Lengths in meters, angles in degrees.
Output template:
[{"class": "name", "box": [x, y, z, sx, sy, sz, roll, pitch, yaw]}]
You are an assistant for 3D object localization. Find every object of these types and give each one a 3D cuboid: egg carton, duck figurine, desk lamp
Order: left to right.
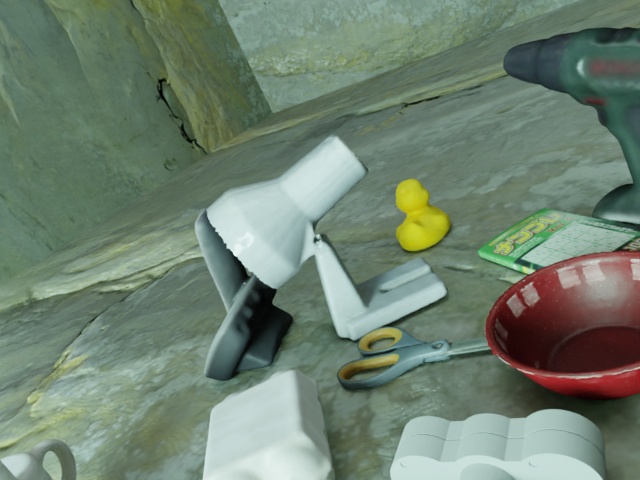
[{"class": "egg carton", "box": [-0.042, 0.176, 0.486, 0.107, 0.069, 0.150, -26, 19, 1]}, {"class": "desk lamp", "box": [0.006, 0.002, 0.653, 0.203, 0.214, 0.118, -26, 19, 1]}, {"class": "duck figurine", "box": [0.133, -0.041, 0.798, 0.077, 0.086, 0.105, -16, 22, 26]}]

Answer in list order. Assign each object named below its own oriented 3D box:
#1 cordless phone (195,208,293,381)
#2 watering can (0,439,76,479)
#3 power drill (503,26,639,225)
[{"class": "cordless phone", "box": [-0.120, 0.063, 0.700, 0.094, 0.185, 0.147, -20, 20, 17]}, {"class": "watering can", "box": [-0.266, 0.225, 0.454, 0.101, 0.194, 0.172, -25, 19, 5]}, {"class": "power drill", "box": [0.310, -0.121, 0.594, 0.076, 0.209, 0.228, -36, 21, -25]}]
